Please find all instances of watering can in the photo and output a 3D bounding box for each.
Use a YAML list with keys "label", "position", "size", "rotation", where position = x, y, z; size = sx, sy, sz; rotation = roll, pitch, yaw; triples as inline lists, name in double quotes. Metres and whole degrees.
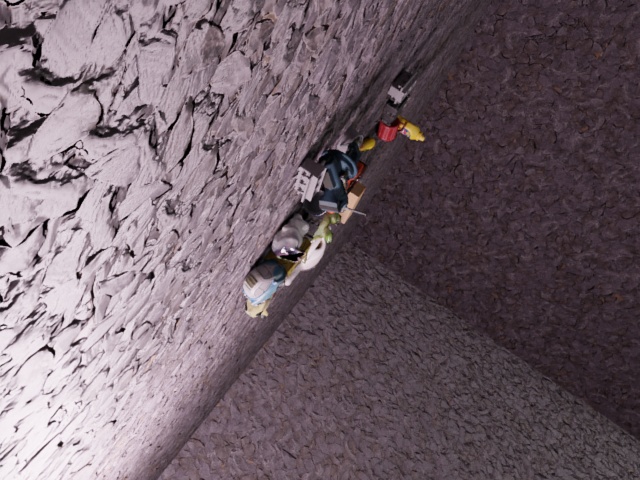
- label: "watering can"
  position: [-0.061, 0.079, 2.284]
  size: [0.104, 0.220, 0.353]
  rotation: [35, -112, 5]

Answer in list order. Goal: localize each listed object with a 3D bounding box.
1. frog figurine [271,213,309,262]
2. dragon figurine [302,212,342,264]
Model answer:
- label: "frog figurine"
  position: [-0.096, -0.018, 1.670]
  size: [0.123, 0.135, 0.162]
  rotation: [-2, -112, 2]
- label: "dragon figurine"
  position: [0.006, -0.099, 1.959]
  size: [0.122, 0.415, 0.239]
  rotation: [19, 167, 11]
